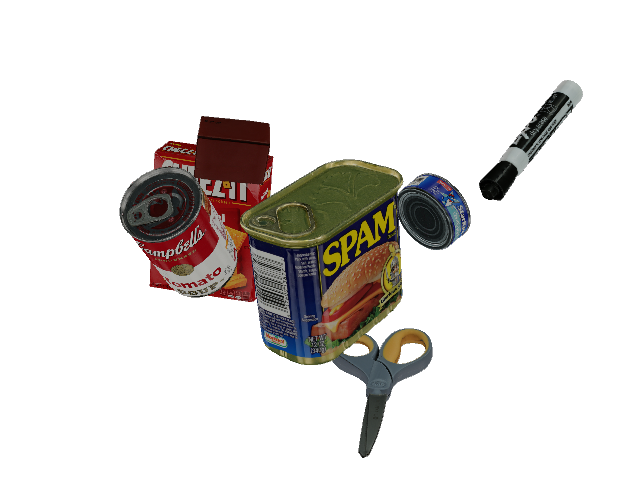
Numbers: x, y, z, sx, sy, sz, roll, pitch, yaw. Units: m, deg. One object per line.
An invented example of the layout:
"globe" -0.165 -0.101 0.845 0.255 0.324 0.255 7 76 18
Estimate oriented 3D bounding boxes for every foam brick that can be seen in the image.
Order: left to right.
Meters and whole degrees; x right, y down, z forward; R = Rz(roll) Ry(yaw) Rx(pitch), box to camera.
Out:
"foam brick" -0.095 -0.097 1.151 0.078 0.051 0.053 6 31 -4

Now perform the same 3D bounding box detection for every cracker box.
"cracker box" -0.163 -0.026 1.568 0.164 0.214 0.072 9 21 10

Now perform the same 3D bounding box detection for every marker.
"marker" 0.145 -0.069 0.737 0.020 0.020 0.121 0 40 50

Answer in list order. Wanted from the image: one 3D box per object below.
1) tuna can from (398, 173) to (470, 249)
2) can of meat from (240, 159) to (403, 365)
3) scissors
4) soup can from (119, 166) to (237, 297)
"tuna can" 0.128 -0.032 1.228 0.033 0.086 0.086 -38 22 -31
"can of meat" 0.005 0.012 0.623 0.058 0.084 0.101 17 35 35
"scissors" 0.031 0.114 0.858 0.096 0.016 0.201 7 22 23
"soup can" -0.113 -0.005 0.870 0.068 0.068 0.102 0 -29 15
